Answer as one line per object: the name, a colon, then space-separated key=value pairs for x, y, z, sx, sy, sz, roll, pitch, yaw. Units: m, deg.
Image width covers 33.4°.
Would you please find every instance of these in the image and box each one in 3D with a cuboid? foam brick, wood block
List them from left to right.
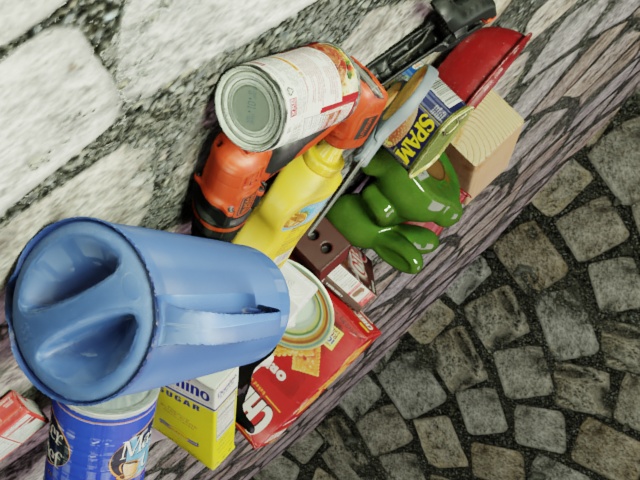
foam brick: x=-0.008 y=0.002 z=1.254 sx=0.053 sy=0.078 sz=0.051 roll=-42 pitch=167 yaw=-14
wood block: x=0.207 y=-0.131 z=1.468 sx=0.091 sy=0.090 sz=0.206 roll=-42 pitch=168 yaw=-5

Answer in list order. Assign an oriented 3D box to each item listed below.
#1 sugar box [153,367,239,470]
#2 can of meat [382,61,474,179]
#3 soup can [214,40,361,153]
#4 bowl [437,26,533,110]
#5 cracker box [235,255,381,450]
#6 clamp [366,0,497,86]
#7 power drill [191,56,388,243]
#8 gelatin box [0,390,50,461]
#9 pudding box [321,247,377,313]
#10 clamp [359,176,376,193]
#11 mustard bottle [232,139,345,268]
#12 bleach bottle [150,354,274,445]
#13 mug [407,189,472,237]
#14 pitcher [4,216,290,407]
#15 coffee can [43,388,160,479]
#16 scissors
sugar box: x=-0.133 y=0.163 z=1.109 sx=0.048 sy=0.093 sz=0.176 roll=-48 pitch=159 yaw=-31
can of meat: x=0.099 y=-0.130 z=1.121 sx=0.057 sy=0.084 sz=0.102 roll=-33 pitch=165 yaw=-40
soup can: x=-0.024 y=-0.111 z=0.818 sx=0.102 sy=0.068 sz=0.069 roll=-28 pitch=162 yaw=-49
bowl: x=0.164 y=-0.182 z=1.187 sx=0.162 sy=0.055 sz=0.162 roll=-49 pitch=175 yaw=-6
cracker box: x=-0.055 y=0.134 z=1.360 sx=0.214 sy=0.164 sz=0.072 roll=-46 pitch=166 yaw=15
clamp: x=0.124 y=-0.209 z=1.021 sx=0.171 sy=0.039 sz=0.120 roll=-36 pitch=-178 yaw=-37
power drill: x=-0.034 y=-0.073 z=0.951 sx=0.187 sy=0.057 sz=0.185 roll=-38 pitch=171 yaw=-27
gelatin box: x=-0.306 y=0.182 z=1.025 sx=0.073 sy=0.030 sz=0.089 roll=-39 pitch=168 yaw=-10
pudding box: x=0.026 y=0.031 z=1.346 sx=0.039 sy=0.090 sz=0.113 roll=-44 pitch=-163 yaw=18
clamp: x=0.061 y=-0.038 z=1.442 sx=0.164 sy=0.036 sz=0.210 roll=-44 pitch=168 yaw=-44
mustard bottle: x=-0.028 y=-0.037 z=1.091 sx=0.096 sy=0.058 sz=0.192 roll=-31 pitch=164 yaw=-49
bleach bottle: x=-0.178 y=0.192 z=1.307 sx=0.251 sy=0.103 sz=0.068 roll=-44 pitch=147 yaw=6
mug: x=0.134 y=-0.056 z=1.414 sx=0.081 sy=0.093 sz=0.117 roll=-55 pitch=-149 yaw=8
pitcher: x=-0.112 y=0.055 z=0.845 sx=0.145 sy=0.149 sz=0.242 roll=-43 pitch=162 yaw=18
coffee can: x=-0.219 y=0.193 z=1.062 sx=0.102 sy=0.103 sz=0.140 roll=-29 pitch=140 yaw=-50
scissors: x=0.042 y=-0.090 z=1.038 sx=0.202 sy=0.016 sz=0.096 roll=-51 pitch=-164 yaw=1
